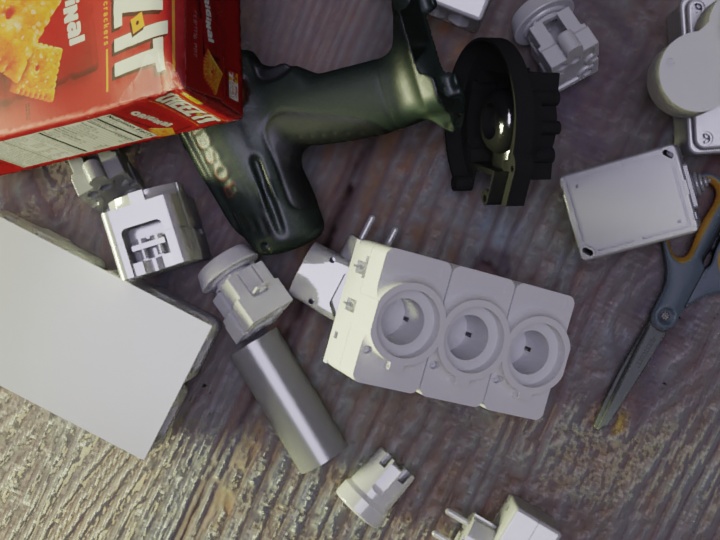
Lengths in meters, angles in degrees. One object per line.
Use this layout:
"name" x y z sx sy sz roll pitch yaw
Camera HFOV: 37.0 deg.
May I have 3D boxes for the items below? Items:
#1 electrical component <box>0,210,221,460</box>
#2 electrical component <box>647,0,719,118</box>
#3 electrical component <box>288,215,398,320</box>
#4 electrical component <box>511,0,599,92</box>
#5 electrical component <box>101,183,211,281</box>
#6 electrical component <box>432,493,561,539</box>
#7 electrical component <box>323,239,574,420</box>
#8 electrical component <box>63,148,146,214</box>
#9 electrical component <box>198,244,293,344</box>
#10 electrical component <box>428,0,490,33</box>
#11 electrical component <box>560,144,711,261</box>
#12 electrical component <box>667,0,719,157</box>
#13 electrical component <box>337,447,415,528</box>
"electrical component" -0.208 0.043 0.778 0.186 0.060 0.105 27 92 1
"electrical component" 0.250 -0.157 0.691 0.138 0.074 0.052 -43 90 3
"electrical component" 0.000 0.000 0.777 0.077 0.043 0.079 27 93 1
"electrical component" 0.139 -0.163 0.762 0.048 0.066 0.055 -29 71 2
"electrical component" -0.143 -0.027 0.759 0.050 0.089 0.055 -17 91 2
"electrical component" 0.090 0.200 0.777 0.076 0.047 0.083 31 92 1
"electrical component" 0.064 0.042 0.737 0.150 0.062 0.089 15 92 -24
"electrical component" -0.188 -0.077 0.776 0.048 0.066 0.055 -29 70 2
"electrical component" -0.085 0.015 0.776 0.048 0.066 0.055 -31 81 -32
"electrical component" 0.060 -0.223 0.768 0.083 0.047 0.075 22 92 2
"electrical component" 0.196 -0.049 0.750 0.096 0.061 0.061 -16 90 20
"electrical component" 0.278 -0.137 0.757 0.109 0.056 0.108 -4 91 2
"electrical component" 0.012 0.157 0.783 0.040 0.040 0.046 42 87 1
